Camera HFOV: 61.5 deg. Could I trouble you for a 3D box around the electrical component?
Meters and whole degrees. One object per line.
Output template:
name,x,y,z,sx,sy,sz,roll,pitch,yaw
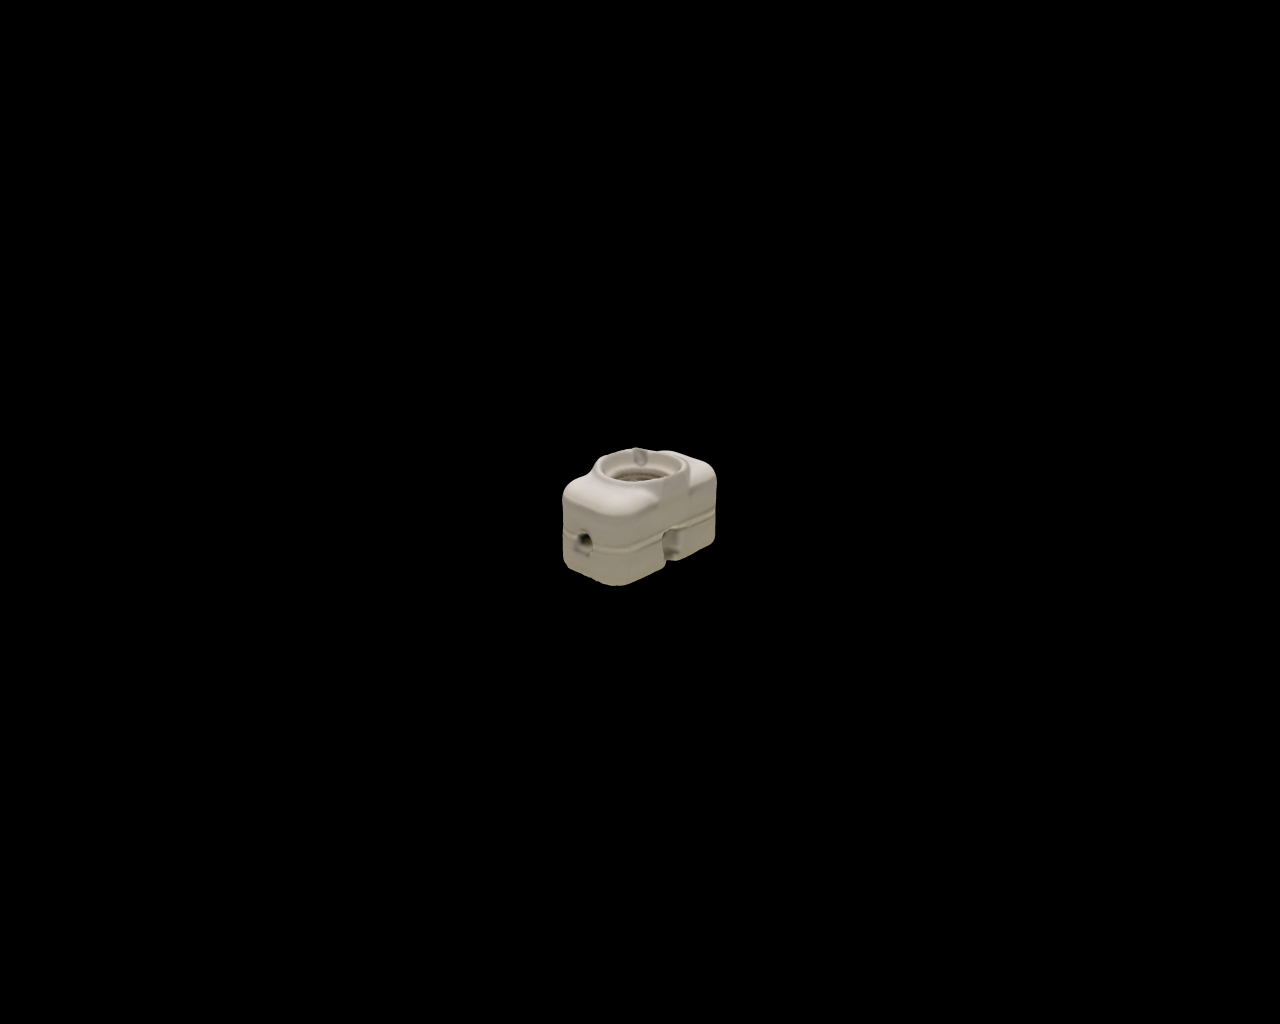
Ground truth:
electrical component,0.001,-0.003,0.650,0.054,0.059,0.095,22,32,40
